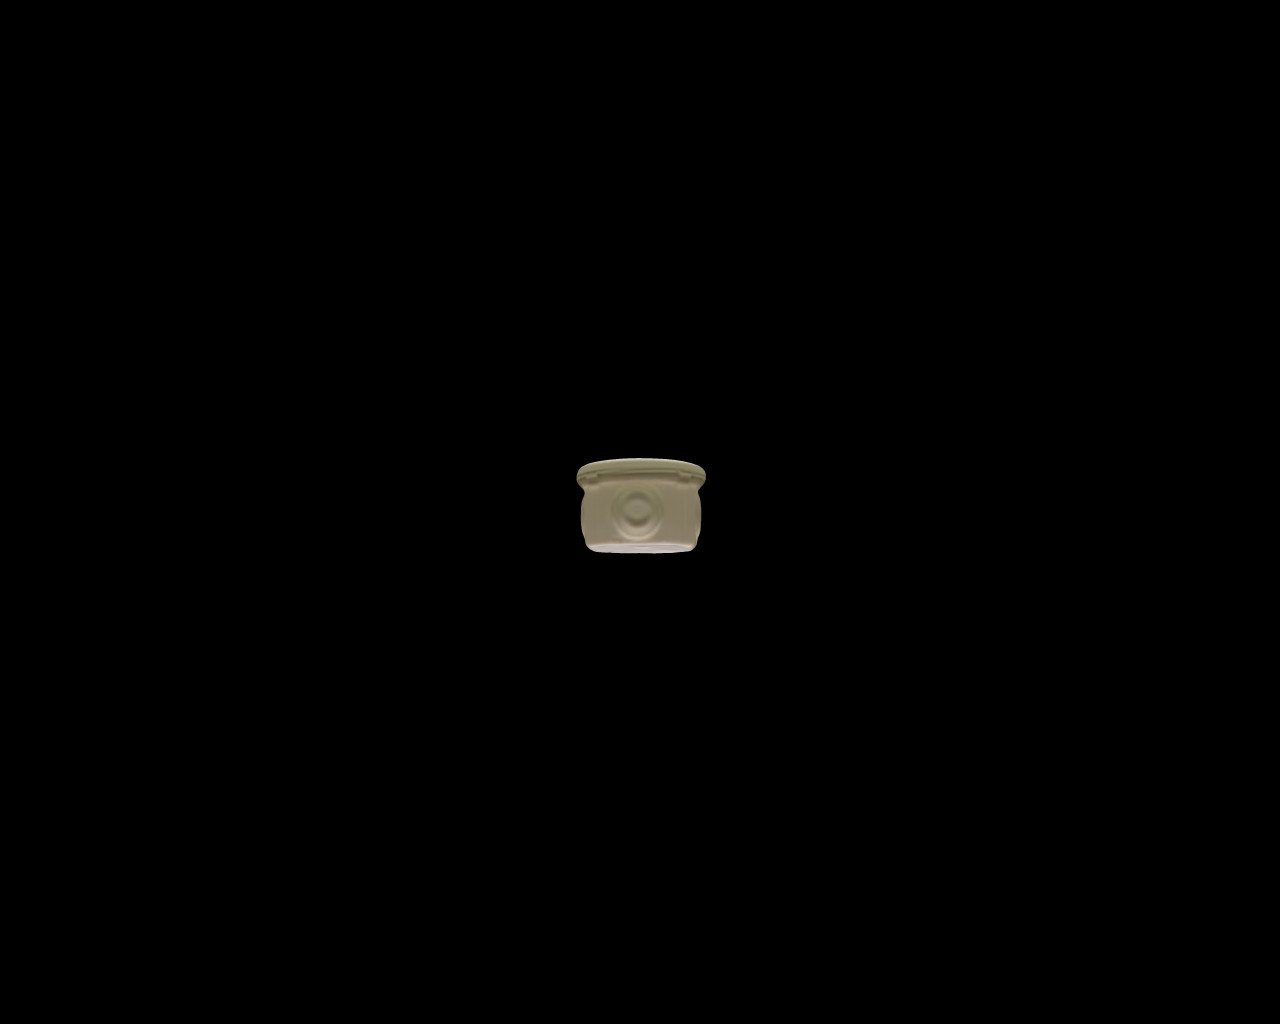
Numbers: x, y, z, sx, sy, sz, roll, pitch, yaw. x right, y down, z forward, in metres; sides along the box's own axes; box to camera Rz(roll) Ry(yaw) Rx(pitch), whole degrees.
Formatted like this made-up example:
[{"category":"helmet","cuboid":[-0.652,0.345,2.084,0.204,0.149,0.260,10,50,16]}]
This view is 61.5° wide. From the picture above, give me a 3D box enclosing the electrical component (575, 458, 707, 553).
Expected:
[{"category":"electrical component","cuboid":[0.001,-0.003,0.650,0.080,0.051,0.080,0,-7,0]}]
